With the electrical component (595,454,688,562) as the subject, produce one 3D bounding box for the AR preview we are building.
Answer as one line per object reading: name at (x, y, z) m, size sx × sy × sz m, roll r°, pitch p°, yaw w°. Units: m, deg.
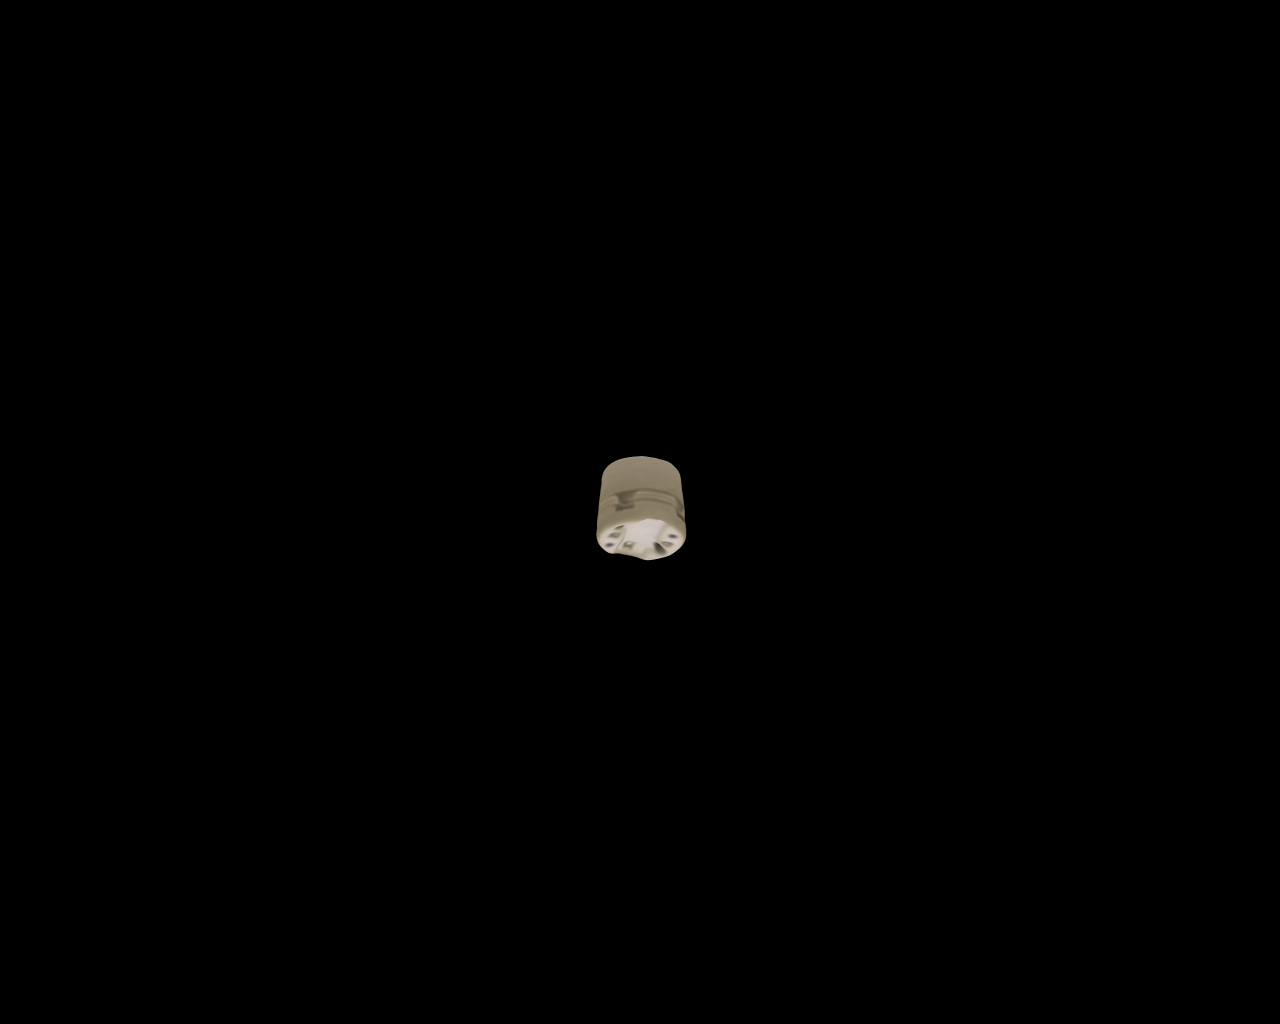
electrical component at (0.001, -0.003, 0.650) m, size 0.055 × 0.047 × 0.055 m, roll 0°, pitch -29°, yaw 0°
